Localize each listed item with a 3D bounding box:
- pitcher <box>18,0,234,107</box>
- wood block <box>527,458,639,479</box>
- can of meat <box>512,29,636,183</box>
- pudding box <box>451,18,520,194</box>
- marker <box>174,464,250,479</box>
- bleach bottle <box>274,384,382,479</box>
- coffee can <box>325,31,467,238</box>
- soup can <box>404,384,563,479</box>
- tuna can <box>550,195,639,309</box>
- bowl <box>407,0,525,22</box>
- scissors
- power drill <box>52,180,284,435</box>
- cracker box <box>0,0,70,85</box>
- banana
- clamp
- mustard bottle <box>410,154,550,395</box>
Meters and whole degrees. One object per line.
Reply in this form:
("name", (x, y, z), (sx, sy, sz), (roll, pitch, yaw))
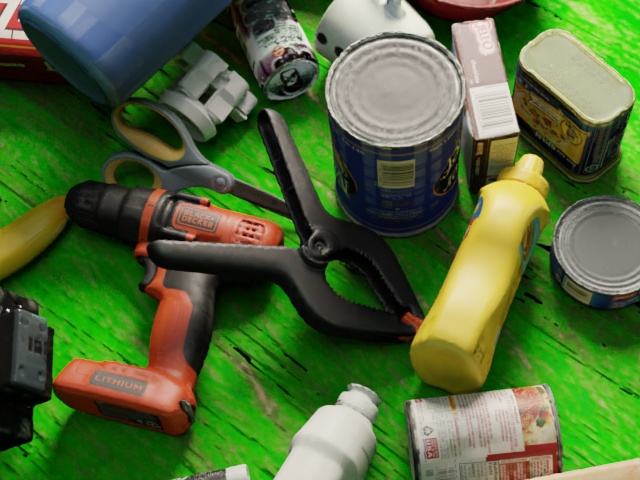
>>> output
("pitcher", (-0.125, -0.232, 0.847), (0.149, 0.145, 0.242), (44, 77, -15))
("wood block", (0.226, 0.194, 0.704), (0.206, 0.091, 0.090), (-10, 64, -1))
("can of meat", (0.202, -0.109, 0.863), (0.057, 0.084, 0.102), (-37, 66, -14))
("pudding box", (0.131, -0.108, 0.865), (0.039, 0.090, 0.113), (-7, 63, 3))
("marker", (-0.111, 0.185, 0.777), (0.121, 0.020, 0.020), (-12, 63, -1))
("bleach bottle", (-0.023, 0.212, 0.723), (0.068, 0.102, 0.250), (20, 60, 18))
("coffee can", (0.059, -0.078, 0.828), (0.103, 0.140, 0.103), (-2, 63, 4))
("soup can", (0.114, 0.141, 0.753), (0.102, 0.068, 0.068), (-7, 63, 2))
("tuna can", (0.223, 0.010, 0.829), (0.086, 0.034, 0.086), (-2, 63, 4))
("bowl", (0.121, -0.246, 0.945), (0.162, 0.055, 0.162), (4, 58, -7))
("scissors", (-0.098, -0.038, 0.884), (0.202, 0.016, 0.096), (39, 109, -1))
("power drill", (-0.138, 0.045, 0.828), (0.184, 0.057, 0.187), (13, 65, 11))
("cracker box", (-0.237, -0.252, 0.957), (0.164, 0.072, 0.213), (6, 77, 8))
("banana", (-0.293, 0.016, 0.868), (0.197, 0.037, 0.069), (-16, 63, -3))
("clamp", (-0.005, 0.001, 0.817), (0.210, 0.036, 0.164), (31, 62, -5))
("mustard bottle", (0.128, 0.016, 0.799), (0.058, 0.096, 0.191), (20, 67, 15))
